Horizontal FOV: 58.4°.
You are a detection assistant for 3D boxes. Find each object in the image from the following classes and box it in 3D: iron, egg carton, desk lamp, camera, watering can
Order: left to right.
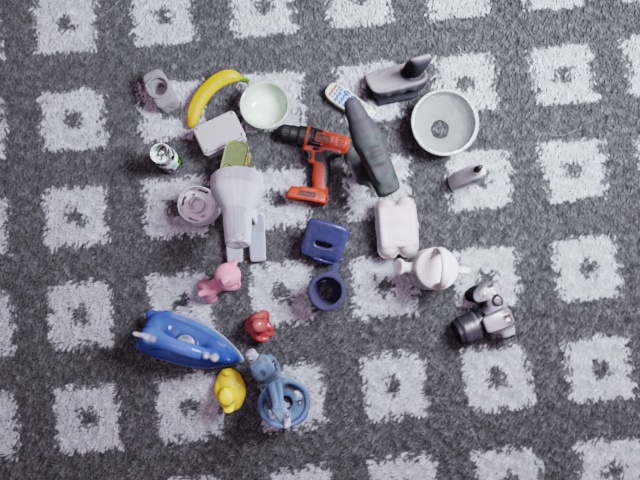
[{"bbox_3d":[-0.307,0.248,1.336,0.258,0.141,0.119,17,86,1],"label":"iron"},{"bbox_3d":[-0.181,-0.053,1.323,0.118,0.213,0.203,-4,86,-1],"label":"desk lamp"},{"bbox_3d":[0.187,-0.030,1.398,0.107,0.069,0.150,-5,86,-1],"label":"egg carton"},{"bbox_3d":[0.261,0.069,1.329,0.173,0.194,0.101,-19,86,-2],"label":"watering can"},{"bbox_3d":[0.383,0.183,1.369,0.137,0.101,0.143,-21,86,-2],"label":"camera"}]

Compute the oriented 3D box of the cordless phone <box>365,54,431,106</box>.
[{"bbox_3d":[0.189,-0.399,1.367,0.147,0.185,0.094,-18,86,-2],"label":"cordless phone"}]

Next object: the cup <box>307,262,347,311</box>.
[{"bbox_3d":[0.020,0.110,1.373,0.091,0.095,0.118,19,86,1],"label":"cup"}]

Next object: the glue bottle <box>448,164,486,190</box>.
[{"bbox_3d":[0.358,-0.156,1.357,0.078,0.173,0.037,-17,86,-1],"label":"glue bottle"}]

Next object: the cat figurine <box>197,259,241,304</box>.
[{"bbox_3d":[-0.236,0.099,1.360,0.128,0.117,0.067,-32,86,-3],"label":"cat figurine"}]

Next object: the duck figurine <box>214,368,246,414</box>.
[{"bbox_3d":[-0.218,0.360,1.357,0.077,0.086,0.104,-6,86,-1],"label":"duck figurine"}]

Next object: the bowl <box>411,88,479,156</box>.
[{"bbox_3d":[0.302,-0.282,1.415,0.167,0.074,0.167,0,86,-1],"label":"bowl"}]

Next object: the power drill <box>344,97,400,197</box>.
[{"bbox_3d":[0.110,-0.203,1.340,0.075,0.208,0.230,-26,86,-2],"label":"power drill"}]

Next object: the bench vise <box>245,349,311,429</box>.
[{"bbox_3d":[-0.111,0.350,1.292,0.207,0.219,0.121,36,86,2],"label":"bench vise"}]

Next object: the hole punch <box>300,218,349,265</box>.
[{"bbox_3d":[0.013,0.005,1.383,0.108,0.091,0.101,15,86,1],"label":"hole punch"}]

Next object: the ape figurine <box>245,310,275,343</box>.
[{"bbox_3d":[-0.144,0.205,1.366,0.076,0.092,0.078,18,86,1],"label":"ape figurine"}]
